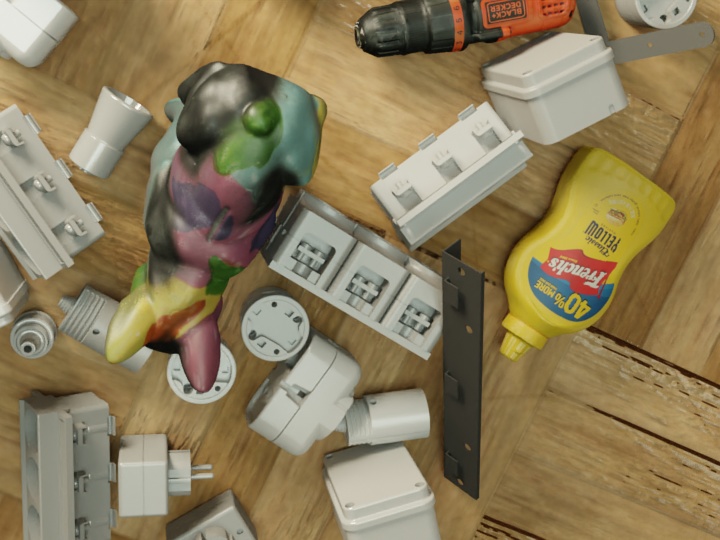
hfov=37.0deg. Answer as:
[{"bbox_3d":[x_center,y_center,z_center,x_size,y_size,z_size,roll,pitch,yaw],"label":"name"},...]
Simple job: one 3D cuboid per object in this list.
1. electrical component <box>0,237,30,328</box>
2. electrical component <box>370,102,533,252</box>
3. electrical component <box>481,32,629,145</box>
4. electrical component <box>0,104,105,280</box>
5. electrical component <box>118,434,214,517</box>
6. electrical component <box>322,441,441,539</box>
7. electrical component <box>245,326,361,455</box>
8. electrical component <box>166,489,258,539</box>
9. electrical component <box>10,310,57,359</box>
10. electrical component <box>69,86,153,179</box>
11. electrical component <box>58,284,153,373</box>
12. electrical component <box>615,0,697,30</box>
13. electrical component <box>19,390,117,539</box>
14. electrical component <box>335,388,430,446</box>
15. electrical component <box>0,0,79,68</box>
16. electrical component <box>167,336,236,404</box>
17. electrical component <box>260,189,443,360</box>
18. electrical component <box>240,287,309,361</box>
[{"bbox_3d":[-0.314,0.026,0.808,0.109,0.109,0.056,-26,103,-5],"label":"electrical component"},{"bbox_3d":[0.072,-0.078,0.884,0.121,0.078,0.063,-36,84,-2],"label":"electrical component"},{"bbox_3d":[0.153,-0.148,0.861,0.078,0.113,0.057,-27,108,-5],"label":"electrical component"},{"bbox_3d":[-0.256,-0.060,0.823,0.063,0.079,0.121,-39,107,-24],"label":"electrical component"},{"bbox_3d":[-0.160,0.168,0.889,0.077,0.065,0.047,-1,102,-11],"label":"electrical component"},{"bbox_3d":[0.016,0.193,0.905,0.078,0.113,0.057,-15,107,-8],"label":"electrical component"},{"bbox_3d":[-0.045,0.104,0.905,0.059,0.053,0.095,36,93,-16],"label":"electrical component"},{"bbox_3d":[-0.123,0.233,0.904,0.066,0.076,0.047,-29,106,-4],"label":"electrical component"},{"bbox_3d":[-0.259,0.054,0.848,0.035,0.061,0.035,-2,103,-10],"label":"electrical component"},{"bbox_3d":[-0.197,-0.104,0.839,0.044,0.044,0.065,31,99,-16],"label":"electrical component"},{"bbox_3d":[-0.205,0.045,0.866,0.081,0.043,0.043,32,94,-15],"label":"electrical component"},{"bbox_3d":[0.245,-0.228,0.896,0.055,0.047,0.055,-2,102,-11],"label":"electrical component"},{"bbox_3d":[-0.236,0.164,0.870,0.063,0.079,0.121,-6,104,-35],"label":"electrical component"},{"bbox_3d":[0.016,0.128,0.927,0.081,0.043,0.043,-6,103,-10],"label":"electrical component"},{"bbox_3d":[-0.266,-0.197,0.798,0.095,0.053,0.059,40,92,-16],"label":"electrical component"},{"bbox_3d":[-0.131,0.077,0.885,0.055,0.047,0.055,-2,102,-11],"label":"electrical component"},{"bbox_3d":[0.000,0.000,0.873,0.150,0.089,0.061,31,94,-16],"label":"electrical component"},{"bbox_3d":[-0.073,0.043,0.890,0.055,0.047,0.055,-2,102,-11],"label":"electrical component"}]
